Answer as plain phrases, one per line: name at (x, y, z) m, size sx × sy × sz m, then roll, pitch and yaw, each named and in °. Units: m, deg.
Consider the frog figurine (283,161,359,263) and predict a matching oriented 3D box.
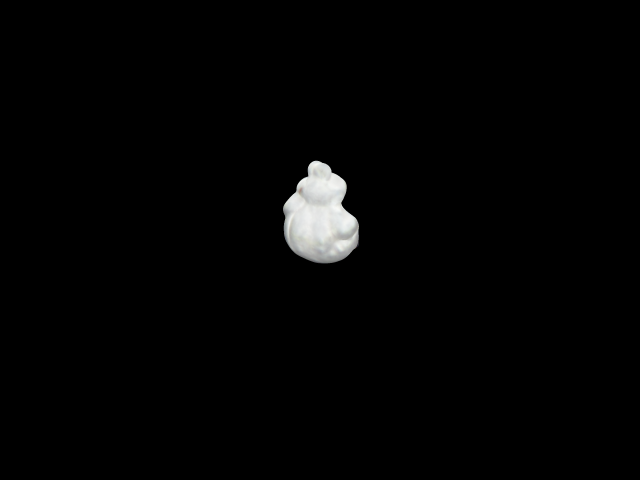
frog figurine at (0.003, -0.043, 0.850) m, size 0.139 × 0.155 × 0.124 m, roll 34°, pitch 55°, yaw 28°
